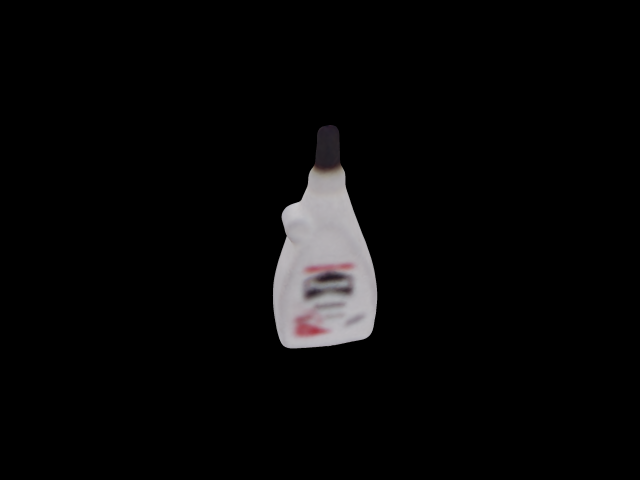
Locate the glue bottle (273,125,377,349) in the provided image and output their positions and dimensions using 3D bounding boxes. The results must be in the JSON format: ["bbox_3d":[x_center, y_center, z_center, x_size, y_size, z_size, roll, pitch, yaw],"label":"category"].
[{"bbox_3d":[0.004,0.001,0.400,0.078,0.173,0.037,-8,35,-11],"label":"glue bottle"}]
